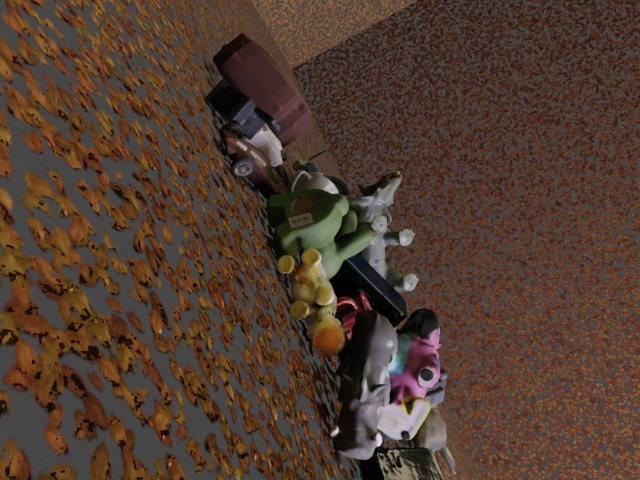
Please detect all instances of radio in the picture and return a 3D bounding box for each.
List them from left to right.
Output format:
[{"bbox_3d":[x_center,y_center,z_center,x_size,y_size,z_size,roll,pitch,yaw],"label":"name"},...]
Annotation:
[{"bbox_3d":[0.066,0.078,1.032,0.229,0.073,0.131,43,12,-5],"label":"radio"}]

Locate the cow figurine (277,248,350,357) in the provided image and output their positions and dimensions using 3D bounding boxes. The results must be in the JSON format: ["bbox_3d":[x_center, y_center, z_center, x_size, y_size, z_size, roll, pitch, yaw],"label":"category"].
[{"bbox_3d":[-0.004,0.102,0.787,0.098,0.068,0.167,64,6,-58],"label":"cow figurine"}]

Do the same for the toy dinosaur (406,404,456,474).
[{"bbox_3d":[0.224,0.404,1.148,0.198,0.105,0.471,70,14,15],"label":"toy dinosaur"}]

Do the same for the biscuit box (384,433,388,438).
[{"bbox_3d":[0.116,0.266,1.022,0.203,0.063,0.059,67,7,19],"label":"biscuit box"}]

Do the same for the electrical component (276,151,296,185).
[{"bbox_3d":[-0.077,-0.133,1.102,0.078,0.045,0.102,54,13,-42],"label":"electrical component"}]

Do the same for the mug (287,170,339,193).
[{"bbox_3d":[-0.027,-0.069,1.000,0.107,0.081,0.109,-61,144,-23],"label":"mug"}]

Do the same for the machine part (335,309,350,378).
[{"bbox_3d":[0.033,0.165,0.830,0.084,0.039,0.139,103,-33,-51],"label":"machine part"}]

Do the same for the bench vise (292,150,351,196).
[{"bbox_3d":[-0.004,-0.131,1.292,0.240,0.129,0.223,61,7,-73],"label":"bench vise"}]

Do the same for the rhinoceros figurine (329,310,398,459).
[{"bbox_3d":[0.063,0.188,0.708,0.112,0.073,0.190,93,11,-61],"label":"rhinoceros figurine"}]

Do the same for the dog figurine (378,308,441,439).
[{"bbox_3d":[0.158,0.223,0.952,0.219,0.109,0.191,-26,131,-70],"label":"dog figurine"}]

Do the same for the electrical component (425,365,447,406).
[{"bbox_3d":[0.190,0.285,1.099,0.134,0.115,0.058,40,-45,54],"label":"electrical component"}]

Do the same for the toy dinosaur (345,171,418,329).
[{"bbox_3d":[0.116,0.048,1.202,0.192,0.131,0.404,-165,-105,-63],"label":"toy dinosaur"}]

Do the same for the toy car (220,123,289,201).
[{"bbox_3d":[-0.101,-0.116,0.883,0.202,0.053,0.089,52,17,-58],"label":"toy car"}]

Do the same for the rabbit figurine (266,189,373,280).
[{"bbox_3d":[-0.002,-0.003,0.900,0.170,0.159,0.121,77,-13,-45],"label":"rabbit figurine"}]

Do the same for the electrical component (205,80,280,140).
[{"bbox_3d":[-0.121,-0.201,0.874,0.119,0.048,0.074,41,-2,21],"label":"electrical component"}]

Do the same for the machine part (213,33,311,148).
[{"bbox_3d":[-0.106,-0.286,1.047,0.201,0.087,0.201,48,1,-1],"label":"machine part"}]

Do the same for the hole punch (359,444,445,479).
[{"bbox_3d":[0.100,0.338,0.698,0.115,0.092,0.142,18,41,-36],"label":"hole punch"}]
